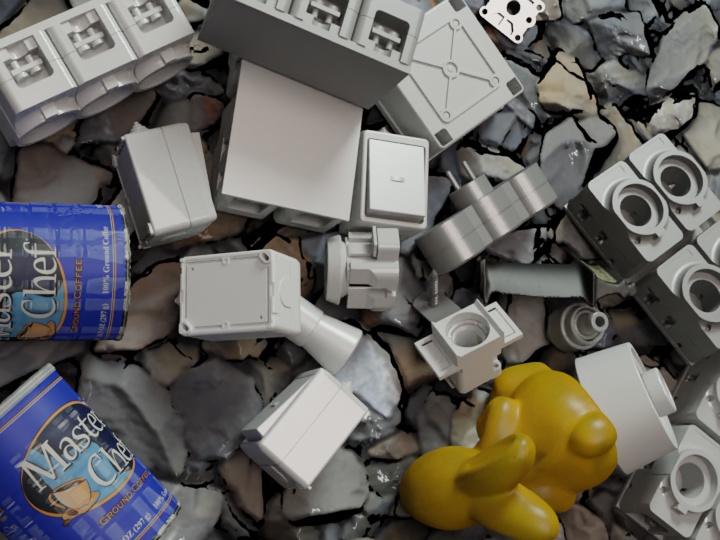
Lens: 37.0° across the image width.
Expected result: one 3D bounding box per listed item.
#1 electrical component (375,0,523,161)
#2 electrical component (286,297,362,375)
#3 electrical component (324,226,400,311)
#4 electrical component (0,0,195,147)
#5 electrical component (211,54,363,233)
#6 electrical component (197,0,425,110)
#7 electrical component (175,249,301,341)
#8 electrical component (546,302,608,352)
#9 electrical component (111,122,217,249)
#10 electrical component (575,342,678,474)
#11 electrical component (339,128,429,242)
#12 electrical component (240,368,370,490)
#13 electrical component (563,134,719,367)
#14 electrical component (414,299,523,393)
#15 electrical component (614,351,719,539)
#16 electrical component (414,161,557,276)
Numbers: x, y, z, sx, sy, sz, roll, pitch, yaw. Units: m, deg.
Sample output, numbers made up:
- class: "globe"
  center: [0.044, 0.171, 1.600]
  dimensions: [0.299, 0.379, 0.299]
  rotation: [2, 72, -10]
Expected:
- class: "electrical component"
  center: [0.069, -0.168, 0.951]
  dimensions: [0.109, 0.056, 0.108]
  rotation: [-37, 94, -23]
- class: "electrical component"
  center: [-0.037, 0.050, 0.878]
  dimensions: [0.065, 0.044, 0.044]
  rotation: [35, 70, -6]
- class: "electrical component"
  center: [0.000, 0.000, 0.887]
  dimensions: [0.057, 0.078, 0.058]
  rotation: [1, 44, -5]
- class: "electrical component"
  center: [-0.209, -0.156, 0.824]
  dimensions: [0.150, 0.089, 0.061]
  rotation: [-31, 92, -23]
- class: "electrical component"
  center: [-0.057, -0.134, 0.894]
  dimensions: [0.105, 0.060, 0.186]
  rotation: [11, 76, -19]
- class: "electrical component"
  center: [-0.037, -0.191, 0.829]
  dimensions: [0.150, 0.089, 0.061]
  rotation: [20, 74, -16]
- class: "electrical component"
  center: [-0.097, 0.022, 0.840]
  dimensions: [0.096, 0.061, 0.061]
  rotation: [-5, 80, 21]
- class: "electrical component"
  center: [0.196, 0.050, 0.955]
  dimensions: [0.043, 0.062, 0.043]
  rotation: [4, 79, -20]
- class: "electrical component"
  center: [-0.153, -0.072, 0.845]
  dimensions: [0.061, 0.062, 0.096]
  rotation: [-16, 86, -23]
- class: "electrical component"
  center: [0.236, 0.114, 0.927]
  dimensions: [0.060, 0.108, 0.108]
  rotation: [-26, 90, 16]
- class: "electrical component"
  center: [0.022, -0.078, 0.913]
  dimensions: [0.062, 0.061, 0.096]
  rotation: [6, 78, -20]
- class: "electrical component"
  center: [-0.043, 0.118, 0.851]
  dimensions: [0.061, 0.062, 0.096]
  rotation: [43, 68, -9]
- class: "electrical component"
  center: [0.292, -0.022, 0.986]
  dimensions: [0.105, 0.060, 0.186]
  rotation: [-34, 81, -23]
- class: "electrical component"
  center: [0.092, 0.067, 0.906]
  dimensions: [0.081, 0.063, 0.042]
  rotation: [-25, 49, -13]
- class: "electrical component"
  center: [0.329, 0.167, 0.985]
  dimensions: [0.105, 0.060, 0.186]
  rotation: [38, 69, -11]
- class: "electrical component"
  center: [0.103, -0.060, 0.946]
  dimensions: [0.138, 0.052, 0.073]
  rotation: [-33, 93, -23]
